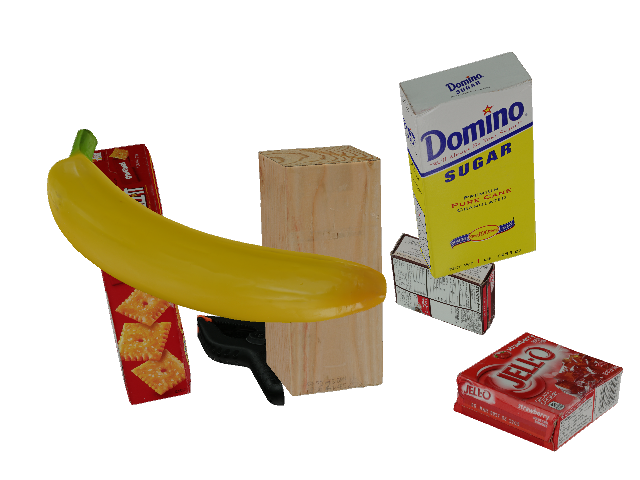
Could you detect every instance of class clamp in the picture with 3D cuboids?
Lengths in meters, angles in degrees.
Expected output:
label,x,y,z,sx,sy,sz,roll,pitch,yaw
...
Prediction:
label,x,y,z,sx,sy,sz,roll,pitch,yaw
clamp,-0.070,0.129,1.225,0.210,0.036,0.164,13,21,30

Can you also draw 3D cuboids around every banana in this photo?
label,x,y,z,sx,sy,sz,roll,pitch,yaw
banana,-0.066,-0.001,0.516,0.198,0.069,0.037,27,-28,22

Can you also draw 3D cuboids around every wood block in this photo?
label,x,y,z,sx,sy,sz,roll,pitch,yaw
wood block,0.001,0.024,0.966,0.090,0.206,0.091,-5,14,-16

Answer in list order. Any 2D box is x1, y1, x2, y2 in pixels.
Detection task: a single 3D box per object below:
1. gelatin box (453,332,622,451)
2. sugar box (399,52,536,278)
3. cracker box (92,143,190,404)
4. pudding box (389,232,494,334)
label,x,y,z,sx,sy,sz,roll,pitch,yaw
gelatin box,0.140,0.094,0.684,0.073,0.030,0.089,20,26,37
sugar box,0.119,-0.054,0.837,0.093,0.176,0.048,-16,45,-3
cracker box,-0.186,0.032,1.092,0.072,0.214,0.164,-10,34,-10
pudding box,0.135,0.048,1.173,0.114,0.039,0.090,18,-37,23
